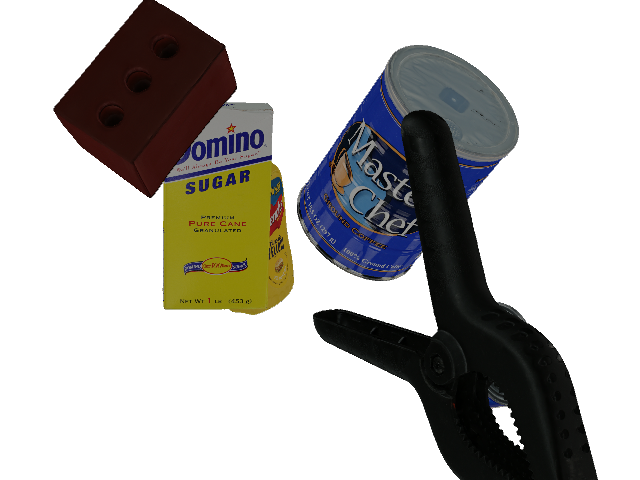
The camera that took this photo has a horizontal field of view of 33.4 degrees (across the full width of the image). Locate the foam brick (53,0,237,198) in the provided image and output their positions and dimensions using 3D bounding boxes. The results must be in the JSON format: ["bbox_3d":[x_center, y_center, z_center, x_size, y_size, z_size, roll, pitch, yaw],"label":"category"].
[{"bbox_3d":[-0.088,-0.073,0.547,0.053,0.078,0.051,34,-10,11],"label":"foam brick"}]

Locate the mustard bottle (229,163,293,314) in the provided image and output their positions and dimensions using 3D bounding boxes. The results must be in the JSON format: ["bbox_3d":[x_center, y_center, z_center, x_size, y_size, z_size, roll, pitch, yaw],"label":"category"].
[{"bbox_3d":[-0.071,-0.026,1.120,0.058,0.192,0.096,7,26,28],"label":"mustard bottle"}]

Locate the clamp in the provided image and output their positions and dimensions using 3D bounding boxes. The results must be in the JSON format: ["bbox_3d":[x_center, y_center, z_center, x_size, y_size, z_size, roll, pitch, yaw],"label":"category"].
[{"bbox_3d":[0.071,0.048,0.528,0.036,0.165,0.210,-9,43,-32],"label":"clamp"}]

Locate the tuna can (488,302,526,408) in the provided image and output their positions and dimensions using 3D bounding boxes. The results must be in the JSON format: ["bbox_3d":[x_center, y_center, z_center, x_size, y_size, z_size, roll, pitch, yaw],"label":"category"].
[{"bbox_3d":[0.140,0.096,0.883,0.085,0.086,0.034,0,-13,-42],"label":"tuna can"}]

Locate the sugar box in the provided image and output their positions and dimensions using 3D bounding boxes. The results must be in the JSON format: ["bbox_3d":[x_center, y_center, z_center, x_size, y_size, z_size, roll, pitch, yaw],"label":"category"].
[{"bbox_3d":[-0.090,-0.030,0.920,0.093,0.176,0.048,-1,16,-9],"label":"sugar box"}]

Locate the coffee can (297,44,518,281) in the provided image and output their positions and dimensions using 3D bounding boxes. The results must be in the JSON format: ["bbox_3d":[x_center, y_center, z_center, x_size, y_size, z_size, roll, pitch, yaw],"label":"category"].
[{"bbox_3d":[0.059,-0.053,0.759,0.102,0.103,0.140,0,-38,-34],"label":"coffee can"}]
